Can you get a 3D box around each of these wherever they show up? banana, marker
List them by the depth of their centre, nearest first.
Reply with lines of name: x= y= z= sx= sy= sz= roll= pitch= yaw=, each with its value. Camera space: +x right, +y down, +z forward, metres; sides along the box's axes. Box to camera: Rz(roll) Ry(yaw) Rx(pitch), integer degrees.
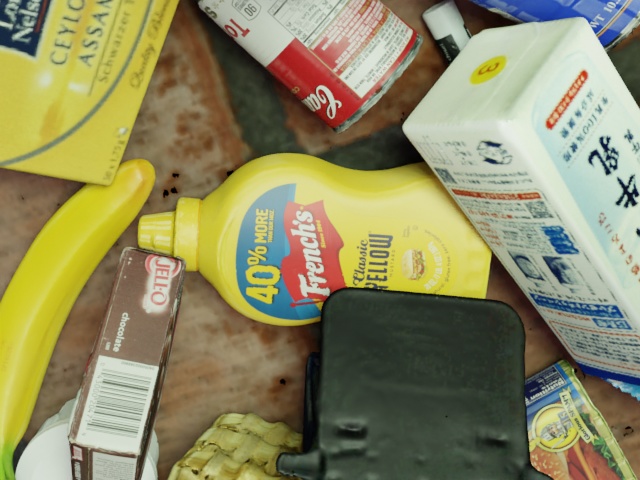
marker: x=0.093 y=-0.076 z=0.592 sx=0.020 sy=0.020 sz=0.121 roll=-29 pitch=105 yaw=6
banana: x=-0.148 y=0.038 z=0.597 sx=0.070 sy=0.037 sz=0.198 roll=28 pitch=98 yaw=34

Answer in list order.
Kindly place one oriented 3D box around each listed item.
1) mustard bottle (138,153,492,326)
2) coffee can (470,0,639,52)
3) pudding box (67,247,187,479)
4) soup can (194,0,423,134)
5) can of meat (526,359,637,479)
mustard bottle: x=-0.004 y=0.001 z=0.591 sx=0.191 sy=0.058 sz=0.096 roll=3 pitch=113 yaw=-2
coffee can: x=0.093 y=-0.164 z=0.518 sx=0.140 sy=0.103 sz=0.103 roll=22 pitch=104 yaw=-13
pudding box: x=-0.101 y=0.074 z=0.566 sx=0.039 sy=0.113 sz=0.090 roll=14 pitch=148 yaw=-3
soup can: x=-0.006 y=-0.114 z=0.553 sx=0.102 sy=0.068 sz=0.068 roll=41 pitch=100 yaw=-11
can of meat: x=0.133 y=0.133 z=0.634 sx=0.084 sy=0.057 sz=0.102 roll=-30 pitch=104 yaw=4
